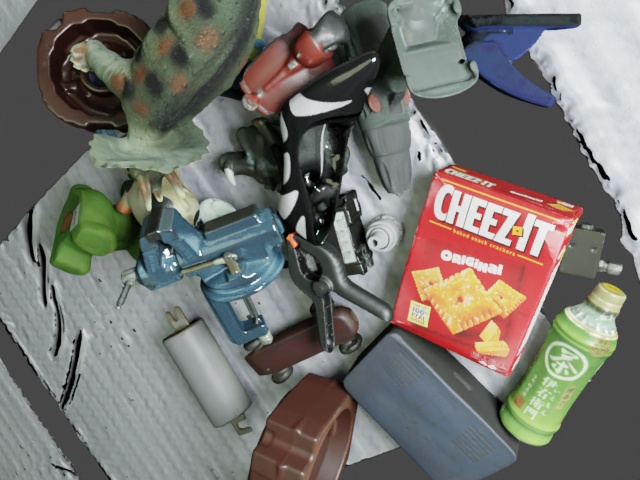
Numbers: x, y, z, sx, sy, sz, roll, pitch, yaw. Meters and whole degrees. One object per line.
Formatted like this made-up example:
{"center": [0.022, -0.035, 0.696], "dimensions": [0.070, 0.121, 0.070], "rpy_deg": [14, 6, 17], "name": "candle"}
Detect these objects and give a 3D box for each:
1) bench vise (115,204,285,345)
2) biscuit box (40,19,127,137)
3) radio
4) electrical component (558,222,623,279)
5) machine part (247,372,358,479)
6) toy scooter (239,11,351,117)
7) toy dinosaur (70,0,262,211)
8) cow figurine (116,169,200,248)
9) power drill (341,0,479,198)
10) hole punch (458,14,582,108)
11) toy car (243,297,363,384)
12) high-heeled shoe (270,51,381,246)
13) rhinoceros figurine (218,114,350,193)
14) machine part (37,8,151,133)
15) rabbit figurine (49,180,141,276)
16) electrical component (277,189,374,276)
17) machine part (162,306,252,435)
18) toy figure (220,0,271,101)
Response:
{"center": [-0.136, 0.061, 0.722], "dimensions": [0.224, 0.129, 0.240], "rpy_deg": [-26, 122, -8], "name": "bench vise"}
{"center": [-0.340, -0.234, 0.825], "dimensions": [0.059, 0.063, 0.202], "rpy_deg": [-28, 95, 28], "name": "biscuit box"}
{"center": [0.151, 0.228, 0.750], "dimensions": [0.229, 0.073, 0.131], "rpy_deg": [45, 119, 7], "name": "radio"}
{"center": [0.310, 0.011, 0.637], "dimensions": [0.094, 0.021, 0.063], "rpy_deg": [13, 111, 21], "name": "electrical component"}
{"center": [-0.024, 0.313, 0.780], "dimensions": [0.087, 0.201, 0.200], "rpy_deg": [16, 112, 23], "name": "machine part"}
{"center": [-0.035, -0.194, 0.626], "dimensions": [0.135, 0.184, 0.075], "rpy_deg": [-41, 100, 2], "name": "toy scooter"}
{"center": [-0.139, -0.204, 0.582], "dimensions": [0.405, 0.131, 0.192], "rpy_deg": [-45, 69, 27], "name": "toy dinosaur"}
{"center": [-0.236, -0.082, 0.781], "dimensions": [0.127, 0.085, 0.195], "rpy_deg": [-54, 50, 16], "name": "cow figurine"}
{"center": [0.092, -0.167, 0.592], "dimensions": [0.086, 0.207, 0.232], "rpy_deg": [-15, 92, -6], "name": "power drill"}
{"center": [0.196, -0.192, 0.566], "dimensions": [0.116, 0.142, 0.092], "rpy_deg": [7, 114, 10], "name": "hole punch"}
{"center": [-0.029, 0.152, 0.815], "dimensions": [0.202, 0.053, 0.089], "rpy_deg": [-31, 110, 28], "name": "toy car"}
{"center": [0.014, -0.088, 0.607], "dimensions": [0.249, 0.086, 0.145], "rpy_deg": [-33, 83, 56], "name": "high-heeled shoe"}
{"center": [-0.050, -0.119, 0.732], "dimensions": [0.191, 0.073, 0.112], "rpy_deg": [1, 117, 22], "name": "rhinoceros figurine"}
{"center": [-0.306, -0.236, 0.762], "dimensions": [0.179, 0.056, 0.179], "rpy_deg": [0, 89, -9], "name": "machine part"}
{"center": [-0.318, -0.010, 0.849], "dimensions": [0.121, 0.170, 0.159], "rpy_deg": [-41, 46, 27], "name": "rabbit figurine"}
{"center": [-0.002, -0.002, 0.751], "dimensions": [0.134, 0.058, 0.114], "rpy_deg": [-9, 101, 26], "name": "electrical component"}
{"center": [-0.187, 0.219, 0.893], "dimensions": [0.079, 0.079, 0.243], "rpy_deg": [-28, 95, 28], "name": "machine part"}
{"center": [-0.111, -0.275, 0.694], "dimensions": [0.082, 0.089, 0.180], "rpy_deg": [20, 111, 12], "name": "toy figure"}
